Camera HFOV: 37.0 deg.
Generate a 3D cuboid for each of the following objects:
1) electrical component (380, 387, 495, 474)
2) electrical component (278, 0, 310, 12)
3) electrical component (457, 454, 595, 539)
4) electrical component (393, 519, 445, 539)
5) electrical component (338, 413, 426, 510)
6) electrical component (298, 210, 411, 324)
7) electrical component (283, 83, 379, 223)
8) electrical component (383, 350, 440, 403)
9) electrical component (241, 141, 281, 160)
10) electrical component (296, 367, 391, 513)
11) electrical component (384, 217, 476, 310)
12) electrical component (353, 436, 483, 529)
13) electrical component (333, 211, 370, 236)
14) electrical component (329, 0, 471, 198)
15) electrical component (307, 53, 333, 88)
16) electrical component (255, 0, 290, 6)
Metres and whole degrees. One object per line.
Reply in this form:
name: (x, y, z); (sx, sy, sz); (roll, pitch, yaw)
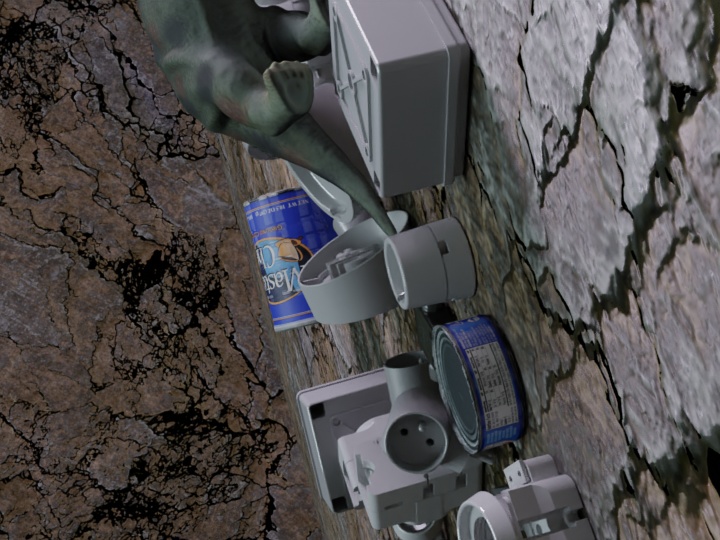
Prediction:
electrical component: (0.058, 0.118, 0.756); (0.077, 0.079, 0.043); (-52, -17, -82)
electrical component: (-0.065, -0.226, 0.990); (0.096, 0.061, 0.061); (99, 155, -67)
electrical component: (0.092, 0.149, 0.608); (0.058, 0.057, 0.078); (123, 133, -60)
electrical component: (0.058, 0.248, 1.033); (0.055, 0.048, 0.066); (75, 175, -48)
electrical component: (0.030, 0.159, 0.921); (0.050, 0.089, 0.055); (89, 164, -54)
electrical component: (0.000, 0.000, 0.849); (0.099, 0.099, 0.064); (-136, 26, -73)
electrical component: (-0.017, -0.099, 0.865); (0.108, 0.060, 0.108); (48, 163, 19)
electrical component: (0.048, 0.111, 0.882); (0.043, 0.043, 0.081); (-142, 38, -75)
electrical component: (-0.063, -0.140, 0.983); (0.108, 0.108, 0.060); (106, 142, -72)
electrical component: (0.008, 0.153, 0.986); (0.056, 0.109, 0.108); (-157, 53, -75)
electrical component: (0.045, -0.003, 0.714); (0.055, 0.047, 0.055); (166, 90, -81)
electrical component: (0.045, 0.158, 0.829); (0.050, 0.089, 0.055); (-113, 13, -44)
electrical component: (0.005, -0.025, 0.927); (0.045, 0.045, 0.055); (88, 164, -53)
electrical component: (0.021, -0.119, 0.652); (0.108, 0.056, 0.108); (87, 165, -51)
electrical component: (-0.028, -0.179, 0.907); (0.063, 0.042, 0.081); (82, 170, -55)
electrical component: (-0.080, -0.276, 0.908); (0.064, 0.099, 0.099); (-176, 72, -74)
